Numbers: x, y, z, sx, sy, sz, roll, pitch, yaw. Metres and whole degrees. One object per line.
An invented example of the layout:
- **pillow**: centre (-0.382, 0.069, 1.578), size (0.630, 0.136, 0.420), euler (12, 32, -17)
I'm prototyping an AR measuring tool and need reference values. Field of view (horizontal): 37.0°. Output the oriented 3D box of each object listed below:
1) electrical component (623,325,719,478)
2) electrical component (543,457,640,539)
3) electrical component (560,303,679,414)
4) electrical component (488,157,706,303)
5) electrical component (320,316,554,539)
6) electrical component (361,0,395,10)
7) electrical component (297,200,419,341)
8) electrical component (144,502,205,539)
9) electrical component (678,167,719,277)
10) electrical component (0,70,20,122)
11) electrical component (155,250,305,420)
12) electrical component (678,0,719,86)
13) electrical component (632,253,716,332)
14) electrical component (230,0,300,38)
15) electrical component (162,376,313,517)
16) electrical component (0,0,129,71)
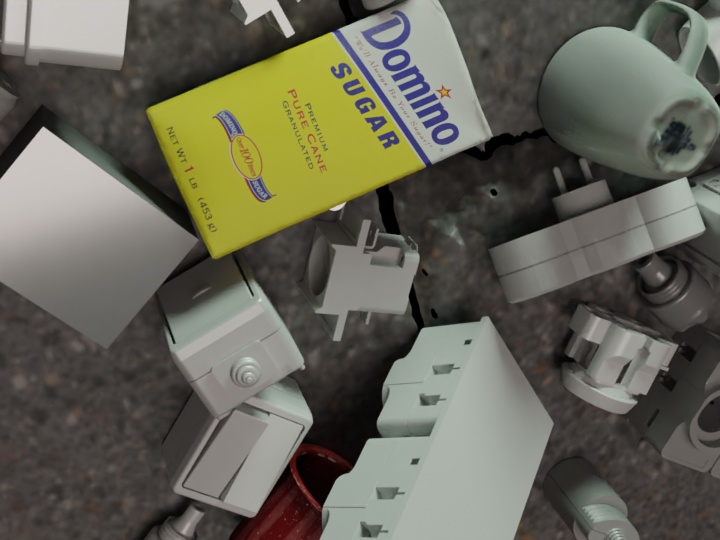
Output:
- **electrical component**: centre (0.289, 0.110, 0.802), size (0.150, 0.061, 0.089), euler (22, 105, -25)
- **electrical component**: centre (0.171, 0.177, 0.783), size (0.043, 0.081, 0.043), euler (-7, 115, -15)
- **electrical component**: centre (0.175, 0.063, 0.747), size (0.078, 0.058, 0.057), euler (18, 104, -24)
- **electrical component**: centre (0.148, -0.036, 0.698), size (0.138, 0.052, 0.073), euler (-20, 89, -6)
- **electrical component**: centre (0.050, 0.134, 0.679), size (0.060, 0.186, 0.105), euler (-9, 127, 37)
- **electrical component**: centre (0.004, -0.183, 0.592), size (0.044, 0.044, 0.065), euler (-36, 114, 0)
- **electrical component**: centre (0.000, 0.000, 0.672), size (0.064, 0.042, 0.081), euler (5, 112, -24)
- **electrical component**: centre (-0.125, 0.182, 0.718), size (0.035, 0.035, 0.061), euler (32, 98, -27)
- **electrical component**: centre (0.280, -0.035, 0.708), size (0.109, 0.108, 0.056), euler (-22, 115, -7)
- **electrical component**: centre (-0.213, -0.086, 0.564), size (0.055, 0.045, 0.045), euler (-43, 119, 4)
- **electrical component**: centre (-0.079, 0.036, 0.632), size (0.062, 0.096, 0.061), euler (-31, 118, -3)
- **electrical component**: centre (0.238, -0.168, 0.670), size (0.077, 0.044, 0.079), euler (-32, 119, -2)
- **electrical component**: centre (0.213, 0.010, 0.743), size (0.043, 0.043, 0.062), euler (-46, 117, 6)
- **electrical component**: centre (-0.050, -0.171, 0.579), size (0.064, 0.042, 0.081), euler (-31, 119, -3)
- **electrical component**: centre (-0.081, 0.112, 0.685), size (0.062, 0.061, 0.096), euler (25, 104, -26)
- **electrical component**: centre (-0.146, -0.162, 0.532), size (0.057, 0.078, 0.113), euler (2, 112, -21)
